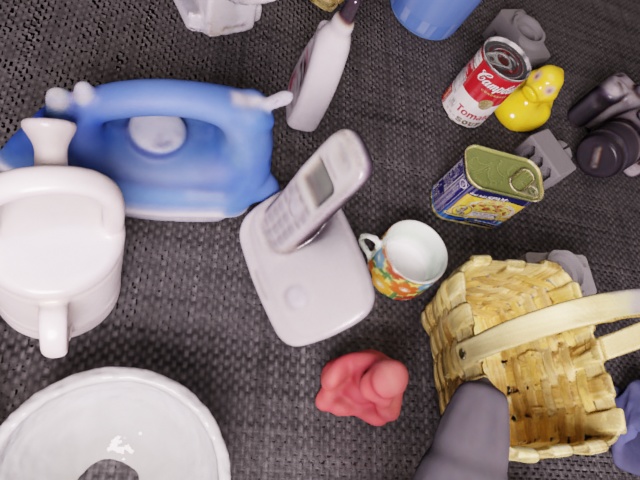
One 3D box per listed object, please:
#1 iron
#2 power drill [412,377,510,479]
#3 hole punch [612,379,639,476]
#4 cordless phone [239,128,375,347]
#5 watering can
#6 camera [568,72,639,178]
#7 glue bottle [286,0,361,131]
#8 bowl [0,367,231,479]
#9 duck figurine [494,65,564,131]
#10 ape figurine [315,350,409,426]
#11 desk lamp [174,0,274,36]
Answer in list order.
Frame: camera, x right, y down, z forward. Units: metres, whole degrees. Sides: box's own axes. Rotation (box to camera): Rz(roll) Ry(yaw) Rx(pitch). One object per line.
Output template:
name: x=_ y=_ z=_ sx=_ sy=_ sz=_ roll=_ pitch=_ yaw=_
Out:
iron: x=-0.152 y=-0.097 z=0.510 sx=0.259 sy=0.141 sz=0.118 roll=-1 pitch=66 yaw=-23
power drill: x=0.051 y=0.223 z=0.400 sx=0.076 sy=0.208 sz=0.230 roll=22 pitch=59 yaw=-11
hole punch: x=0.377 y=0.202 z=0.615 sx=0.109 sy=0.091 sz=0.101 roll=19 pitch=60 yaw=-13
cordless phone: x=0.005 y=0.002 z=0.502 sx=0.094 sy=0.184 sz=0.147 roll=-18 pitch=73 yaw=-28
watering can: x=-0.197 y=-0.007 z=0.417 sx=0.101 sy=0.193 sz=0.173 roll=-25 pitch=77 yaw=-30
camera: x=0.416 y=-0.154 z=0.798 sx=0.137 sy=0.100 sz=0.143 roll=-28 pitch=78 yaw=-31
glue bottle: x=0.005 y=-0.192 z=0.603 sx=0.037 sy=0.173 sz=0.078 roll=6 pitch=63 yaw=-19
bowl: x=-0.152 y=0.182 z=0.415 sx=0.168 sy=0.074 sz=0.167 roll=9 pitch=63 yaw=-18
duck figurine: x=0.297 y=-0.204 z=0.782 sx=0.105 sy=0.086 sz=0.077 roll=-32 pitch=81 yaw=-31
ape figurine: x=0.047 y=0.129 z=0.513 sx=0.076 sy=0.092 sz=0.078 roll=-35 pitch=82 yaw=-32
desk lamp: x=-0.090 y=-0.315 z=0.600 sx=0.118 sy=0.213 sz=0.203 roll=-21 pitch=75 yaw=-29
